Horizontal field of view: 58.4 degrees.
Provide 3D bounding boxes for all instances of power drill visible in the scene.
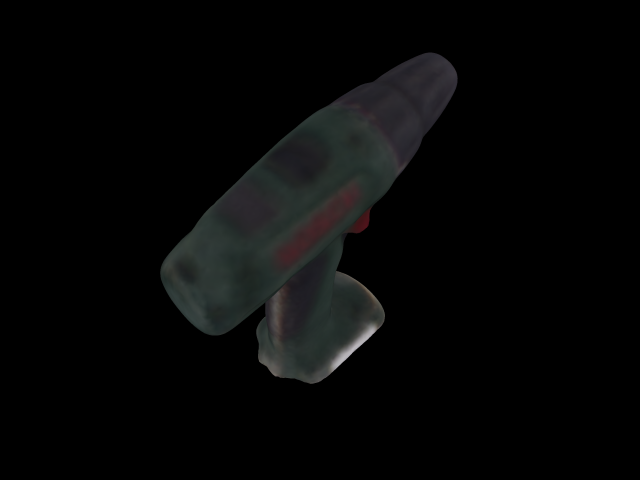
[{"bbox_3d":[0.004,0.001,0.400,0.075,0.208,0.230,36,58,27],"label":"power drill"}]
